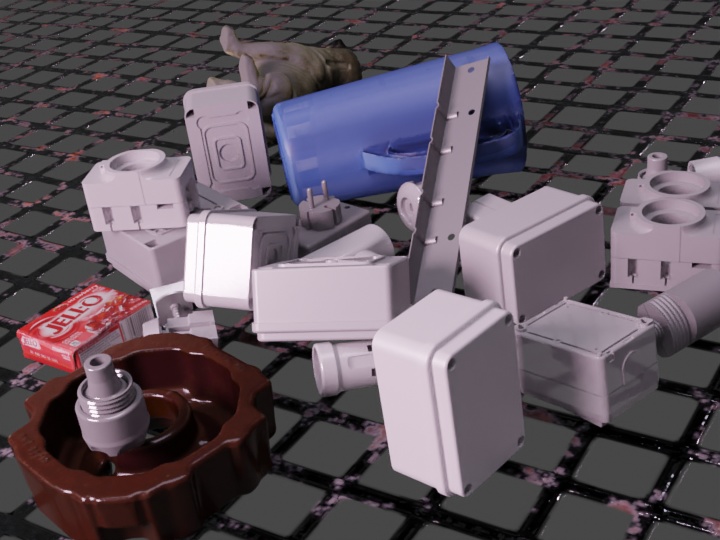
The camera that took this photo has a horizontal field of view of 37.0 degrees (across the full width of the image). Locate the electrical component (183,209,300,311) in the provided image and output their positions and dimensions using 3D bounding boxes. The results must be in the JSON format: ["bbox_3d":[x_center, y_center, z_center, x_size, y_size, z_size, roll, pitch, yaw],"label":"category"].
[{"bbox_3d":[-0.097,-0.010,0.892,0.057,0.078,0.113,5,5,16],"label":"electrical component"}]

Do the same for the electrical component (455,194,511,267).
[{"bbox_3d":[0.108,-0.023,0.934,0.077,0.047,0.066,-28,35,-26],"label":"electrical component"}]

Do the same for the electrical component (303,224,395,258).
[{"bbox_3d":[0.000,0.000,0.919,0.077,0.044,0.079,-28,35,-33],"label":"electrical component"}]

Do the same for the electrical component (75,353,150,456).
[{"bbox_3d":[-0.158,0.082,0.677,0.043,0.062,0.043,-5,31,3],"label":"electrical component"}]

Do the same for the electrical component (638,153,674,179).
[{"bbox_3d":[0.269,-0.075,0.975,0.048,0.062,0.048,-5,29,3],"label":"electrical component"}]

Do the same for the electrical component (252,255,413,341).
[{"bbox_3d":[-0.019,0.020,0.836,0.109,0.056,0.109,-2,4,10],"label":"electrical component"}]

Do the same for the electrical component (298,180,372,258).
[{"bbox_3d":[-0.035,-0.043,0.973,0.047,0.075,0.083,19,38,39],"label":"electrical component"}]

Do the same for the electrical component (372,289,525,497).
[{"bbox_3d":[0.060,0.079,0.692,0.057,0.113,0.078,15,36,40],"label":"electrical component"}]

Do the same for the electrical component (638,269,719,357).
[{"bbox_3d":[0.241,0.034,0.804,0.081,0.043,0.043,-24,33,-28],"label":"electrical component"}]

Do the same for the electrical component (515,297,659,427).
[{"bbox_3d":[0.154,0.064,0.760,0.062,0.061,0.096,-26,26,-33],"label":"electrical component"}]

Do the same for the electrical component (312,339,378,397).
[{"bbox_3d":[-0.009,0.071,0.799,0.046,0.040,0.040,-8,28,-11],"label":"electrical component"}]

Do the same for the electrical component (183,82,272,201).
[{"bbox_3d":[-0.137,-0.133,1.122,0.078,0.113,0.057,-9,32,-3],"label":"electrical component"}]

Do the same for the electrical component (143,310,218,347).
[{"bbox_3d":[-0.141,0.060,0.843,0.055,0.048,0.066,-5,28,-12],"label":"electrical component"}]

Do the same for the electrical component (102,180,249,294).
[{"bbox_3d":[-0.170,-0.031,1.002,0.109,0.056,0.109,-26,34,-30],"label":"electrical component"}]

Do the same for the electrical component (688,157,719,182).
[{"bbox_3d":[0.342,-0.090,1.010,0.065,0.044,0.044,-10,28,4],"label":"electrical component"}]

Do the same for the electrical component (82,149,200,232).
[{"bbox_3d":[-0.196,-0.072,0.962,0.089,0.055,0.050,-3,29,8],"label":"electrical component"}]

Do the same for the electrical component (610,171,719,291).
[{"bbox_3d":[0.308,-0.031,0.888,0.186,0.060,0.105,4,31,20],"label":"electrical component"}]

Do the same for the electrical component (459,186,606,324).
[{"bbox_3d":[0.143,-0.012,0.875,0.113,0.078,0.057,-26,31,-30],"label":"electrical component"}]

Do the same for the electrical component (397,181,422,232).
[{"bbox_3d":[0.069,-0.065,1.023,0.062,0.048,0.048,-16,29,-29],"label":"electrical component"}]
